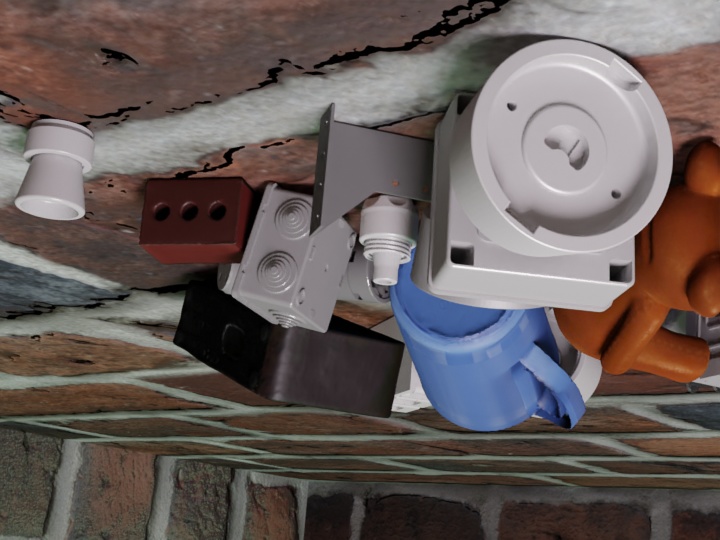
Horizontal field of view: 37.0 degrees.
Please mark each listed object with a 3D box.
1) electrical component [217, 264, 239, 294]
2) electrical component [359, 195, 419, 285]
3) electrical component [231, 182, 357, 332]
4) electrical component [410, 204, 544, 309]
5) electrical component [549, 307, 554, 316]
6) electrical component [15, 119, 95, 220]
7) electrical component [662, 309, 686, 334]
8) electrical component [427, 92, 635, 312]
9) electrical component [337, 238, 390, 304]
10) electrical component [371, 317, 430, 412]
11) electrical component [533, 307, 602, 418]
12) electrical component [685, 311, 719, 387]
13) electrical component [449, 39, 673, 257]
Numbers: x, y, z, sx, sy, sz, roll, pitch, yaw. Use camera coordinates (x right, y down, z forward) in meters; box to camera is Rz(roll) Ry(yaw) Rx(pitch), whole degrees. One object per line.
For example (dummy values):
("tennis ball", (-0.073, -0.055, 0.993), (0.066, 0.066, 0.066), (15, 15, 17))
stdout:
("electrical component", (-0.092, 0.003, 0.940), (0.055, 0.045, 0.045), (12, 163, -23))
("electrical component", (0.021, -0.021, 0.788), (0.043, 0.062, 0.043), (4, 165, 1))
("electrical component", (-0.045, -0.006, 0.796), (0.048, 0.099, 0.099), (13, 168, 19))
("electrical component", (0.090, -0.020, 0.733), (0.108, 0.060, 0.108), (4, -162, -1))
("electrical component", (0.231, 0.039, 0.920), (0.138, 0.073, 0.052), (5, 164, -1))
("electrical component", (-0.199, -0.065, 0.706), (0.045, 0.055, 0.045), (4, 164, 1))
("electrical component", (0.264, 0.024, 0.872), (0.079, 0.077, 0.044), (44, 177, 0))
("electrical component", (0.098, -0.038, 0.618), (0.109, 0.108, 0.056), (6, 162, -6))
("electrical component", (0.000, 0.000, 0.887), (0.047, 0.055, 0.055), (0, 164, 31))
("electrical component", (0.058, 0.099, 1.157), (0.062, 0.089, 0.150), (10, 164, -17))
("electrical component", (0.176, 0.084, 1.046), (0.108, 0.108, 0.060), (-2, 157, 24))
("electrical component", (0.289, 0.030, 0.799), (0.057, 0.113, 0.078), (13, 163, -17))
("electrical component", (0.098, -0.058, 0.558), (0.108, 0.108, 0.060), (8, 170, -13))
